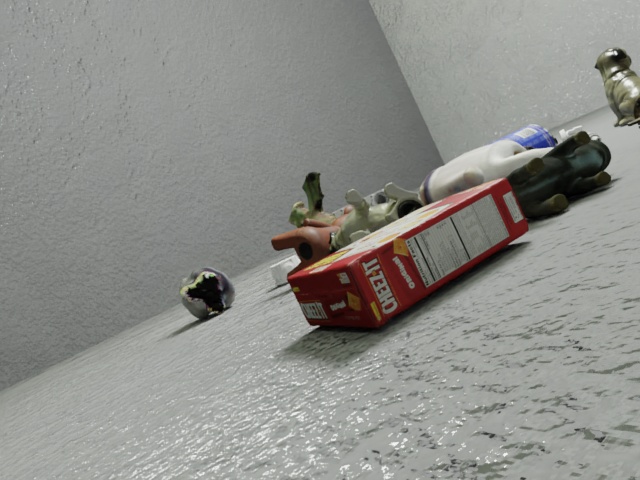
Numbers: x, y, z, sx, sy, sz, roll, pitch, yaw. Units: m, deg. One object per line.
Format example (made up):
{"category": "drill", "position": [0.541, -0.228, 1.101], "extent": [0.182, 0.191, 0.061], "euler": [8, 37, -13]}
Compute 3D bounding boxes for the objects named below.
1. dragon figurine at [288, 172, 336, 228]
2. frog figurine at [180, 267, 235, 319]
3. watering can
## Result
{"category": "dragon figurine", "position": [0.004, -0.071, 1.411], "extent": [0.123, 0.243, 0.406], "euler": [-20, -2, -25]}
{"category": "frog figurine", "position": [-0.284, 0.136, 1.300], "extent": [0.137, 0.124, 0.157], "euler": [8, -15, -10]}
{"category": "watering can", "position": [0.260, -0.101, 0.862], "extent": [0.350, 0.104, 0.222], "euler": [-15, -5, -44]}
